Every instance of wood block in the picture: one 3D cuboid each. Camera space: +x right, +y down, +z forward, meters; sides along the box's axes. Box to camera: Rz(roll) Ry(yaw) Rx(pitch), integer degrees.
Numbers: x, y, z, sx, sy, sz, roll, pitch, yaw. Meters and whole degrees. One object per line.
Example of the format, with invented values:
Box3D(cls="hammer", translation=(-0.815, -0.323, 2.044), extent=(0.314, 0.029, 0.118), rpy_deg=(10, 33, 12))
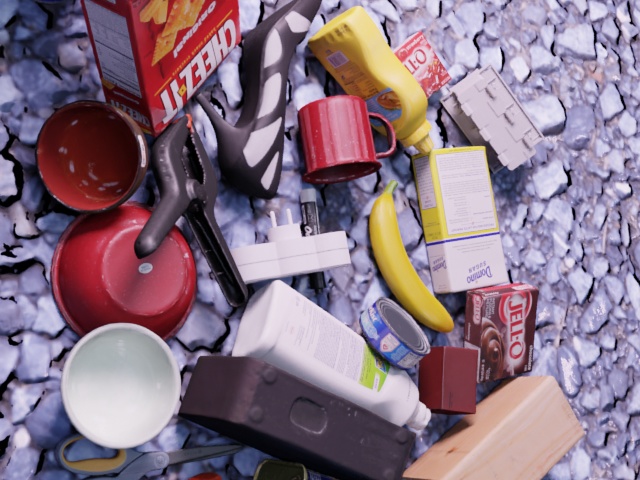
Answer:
Box3D(cls="wood block", translation=(0.206, 0.256, 1.270), extent=(0.205, 0.091, 0.090), rpy_deg=(-35, 100, -30))

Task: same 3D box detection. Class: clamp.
Box3D(cls="clamp", translation=(-0.132, -0.035, 1.112), extent=(0.164, 0.036, 0.210), rpy_deg=(41, 34, -45))

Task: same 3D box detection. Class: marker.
Box3D(cls="marker", translation=(-0.008, 0.002, 1.225), extent=(0.020, 0.020, 0.121), rpy_deg=(-4, 85, -31))

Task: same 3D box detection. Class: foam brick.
Box3D(cls="foam brick", translation=(0.152, 0.168, 1.275), extent=(0.052, 0.051, 0.078), rpy_deg=(12, 76, -28))

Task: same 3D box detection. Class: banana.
Box3D(cls="banana", translation=(0.102, 0.029, 1.274), extent=(0.069, 0.037, 0.198), rpy_deg=(-22, 94, -24))

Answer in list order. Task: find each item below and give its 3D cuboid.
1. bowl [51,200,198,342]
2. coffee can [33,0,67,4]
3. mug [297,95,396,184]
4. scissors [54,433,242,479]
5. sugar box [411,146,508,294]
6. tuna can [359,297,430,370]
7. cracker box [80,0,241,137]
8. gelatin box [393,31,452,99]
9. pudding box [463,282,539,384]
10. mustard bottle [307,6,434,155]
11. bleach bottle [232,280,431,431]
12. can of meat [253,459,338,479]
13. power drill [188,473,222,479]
Box3D(cls="bowl", translation=(-0.189, 0.034, 1.092), extent=(0.161, 0.055, 0.162), rpy_deg=(6, 79, -30))
Box3D(cls="coffee can", translation=(-0.254, -0.306, 1.057), extent=(0.102, 0.141, 0.103), rpy_deg=(5, 80, -30))
Box3D(cls="mug", translation=(0.030, -0.116, 1.223), extent=(0.117, 0.093, 0.081), rpy_deg=(-7, 80, -12))
Box3D(cls="scissors", translation=(-0.175, 0.244, 1.090), extent=(0.201, 0.016, 0.096), rpy_deg=(15, 76, -28))
Box3D(cls="sugar box", translation=(0.173, -0.026, 1.323), extent=(0.093, 0.048, 0.176), rpy_deg=(-7, 90, -31))
Box3D(cls="tuna can", translation=(0.085, 0.108, 1.226), extent=(0.086, 0.086, 0.034), rpy_deg=(39, 109, -20))
Box3D(cls="cracker box", translation=(-0.152, -0.230, 1.065), extent=(0.072, 0.214, 0.164), rpy_deg=(29, 63, 16))
Box3D(cls="gelatin box", translation=(0.112, -0.204, 1.322), extent=(0.089, 0.030, 0.073), rpy_deg=(-42, 103, -29))
Box3D(cls="pudding box", translation=(0.222, 0.113, 1.313), extent=(0.089, 0.039, 0.113), rpy_deg=(-7, 108, -31))
Box3D(cls="mustard bottle", translation=(0.072, -0.179, 1.256), extent=(0.191, 0.096, 0.058), rpy_deg=(51, 61, -14))
Box3D(cls="bleach bottle", translation=(0.024, 0.149, 1.188), extent=(0.250, 0.068, 0.102), rpy_deg=(35, 46, -23))
Box3D(cls="can of meat", translation=(-0.014, 0.273, 1.131), extent=(0.083, 0.102, 0.057), rpy_deg=(25, 71, -28))
Box3D(cls="power drill", translation=(-0.107, 0.338, 1.090), extent=(0.184, 0.057, 0.187), rpy_deg=(-22, 93, -31))
